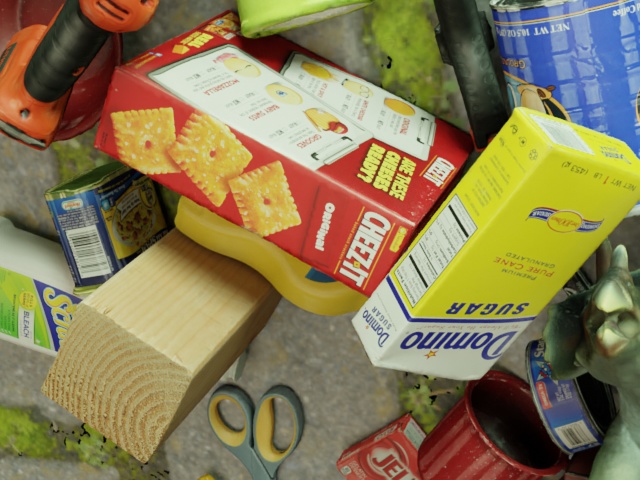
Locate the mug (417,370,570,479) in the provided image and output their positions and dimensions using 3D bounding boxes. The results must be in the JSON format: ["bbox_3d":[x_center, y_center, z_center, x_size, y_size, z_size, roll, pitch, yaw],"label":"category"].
[{"bbox_3d":[0.137,0.165,0.811,0.117,0.093,0.082,27,125,-13],"label":"mug"}]

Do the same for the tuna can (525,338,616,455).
[{"bbox_3d":[0.181,0.108,0.765,0.034,0.086,0.086,-23,102,26],"label":"tuna can"}]

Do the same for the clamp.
[{"bbox_3d":[0.092,-0.143,0.702,0.039,0.120,0.171,-11,128,13],"label":"clamp"}]

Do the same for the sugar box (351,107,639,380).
[{"bbox_3d":[0.105,0.009,0.630,0.093,0.048,0.176,12,124,-34],"label":"sugar box"}]

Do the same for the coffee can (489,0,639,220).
[{"bbox_3d":[0.171,-0.093,0.675,0.103,0.102,0.140,-7,109,24],"label":"coffee can"}]

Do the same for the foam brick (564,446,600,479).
[{"bbox_3d":[0.207,0.195,0.776,0.051,0.052,0.078,7,112,25],"label":"foam brick"}]

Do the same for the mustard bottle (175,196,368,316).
[{"bbox_3d":[-0.005,0.001,0.790,0.191,0.096,0.058,33,148,5],"label":"mustard bottle"}]

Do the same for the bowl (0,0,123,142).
[{"bbox_3d":[-0.212,-0.160,0.826,0.162,0.055,0.162,8,114,18],"label":"bowl"}]

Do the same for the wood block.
[{"bbox_3d":[-0.100,0.057,0.786,0.091,0.205,0.090,33,120,6],"label":"wood block"}]

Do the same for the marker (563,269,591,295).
[{"bbox_3d":[0.193,0.044,0.772,0.020,0.020,0.121,-33,97,29],"label":"marker"}]

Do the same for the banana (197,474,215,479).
[{"bbox_3d":[-0.092,0.308,0.987,0.070,0.037,0.198,15,116,14],"label":"banana"}]

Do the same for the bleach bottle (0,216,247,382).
[{"bbox_3d":[-0.182,0.062,0.906,0.251,0.068,0.103,16,117,12],"label":"bleach bottle"}]

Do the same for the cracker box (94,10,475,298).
[{"bbox_3d":[-0.018,-0.065,0.727,0.214,0.164,0.072,29,122,8],"label":"cracker box"}]

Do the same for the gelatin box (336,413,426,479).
[{"bbox_3d":[0.069,0.197,0.880,0.073,0.030,0.089,-36,96,30],"label":"gelatin box"}]

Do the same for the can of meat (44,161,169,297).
[{"bbox_3d":[-0.165,-0.014,0.844,0.058,0.102,0.084,-9,106,24],"label":"can of meat"}]

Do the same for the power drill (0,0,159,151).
[{"bbox_3d":[-0.150,-0.160,0.701,0.057,0.184,0.188,31,131,-21],"label":"power drill"}]

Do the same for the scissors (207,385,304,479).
[{"bbox_3d":[-0.065,0.209,0.946,0.096,0.016,0.202,21,117,14],"label":"scissors"}]
